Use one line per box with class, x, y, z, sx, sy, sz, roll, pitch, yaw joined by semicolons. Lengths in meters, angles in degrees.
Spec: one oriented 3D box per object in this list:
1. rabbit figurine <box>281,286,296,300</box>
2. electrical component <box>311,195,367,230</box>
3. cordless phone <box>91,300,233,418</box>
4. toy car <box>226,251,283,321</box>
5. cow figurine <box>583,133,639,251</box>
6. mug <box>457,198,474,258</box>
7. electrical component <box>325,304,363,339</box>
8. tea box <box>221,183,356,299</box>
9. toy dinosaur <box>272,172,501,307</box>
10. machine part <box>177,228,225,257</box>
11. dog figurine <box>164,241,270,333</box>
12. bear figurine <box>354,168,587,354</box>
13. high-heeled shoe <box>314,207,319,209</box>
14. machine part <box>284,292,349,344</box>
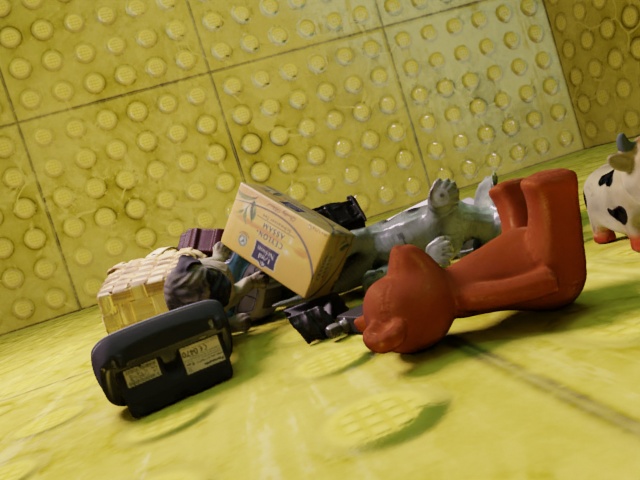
rabbit figurine;-0.049;0.048;0.944;0.159;0.121;0.170;-27;22;29
electrical component;-0.002;-0.003;0.842;0.134;0.058;0.114;-20;-25;-20
cordless phone;-0.184;0.130;0.622;0.146;0.088;0.184;-19;0;-26
toy car;-0.108;0.073;0.855;0.103;0.161;0.109;30;20;28
cow figurine;0.345;-0.056;0.574;0.085;0.127;0.195;-20;1;9
mug;0.222;-0.004;0.880;0.107;0.080;0.110;-25;41;1
electrical component;0.053;0.087;0.595;0.094;0.021;0.063;-19;4;-30
tea box;-0.047;-0.002;0.740;0.170;0.098;0.068;29;16;30
toy dinosaur;0.130;0.007;0.791;0.405;0.131;0.192;-20;-9;26
machine part;-0.199;0.024;1.093;0.179;0.056;0.179;7;-17;2
dog figurine;-0.170;0.091;0.719;0.121;0.172;0.190;25;12;11
bear figurine;0.119;0.022;0.471;0.196;0.131;0.120;-11;1;2
high-heeled shoe;-0.046;0.019;1.175;0.145;0.086;0.249;-32;21;35
machine part;-0.006;0.094;0.669;0.084;0.039;0.139;-12;2;3
